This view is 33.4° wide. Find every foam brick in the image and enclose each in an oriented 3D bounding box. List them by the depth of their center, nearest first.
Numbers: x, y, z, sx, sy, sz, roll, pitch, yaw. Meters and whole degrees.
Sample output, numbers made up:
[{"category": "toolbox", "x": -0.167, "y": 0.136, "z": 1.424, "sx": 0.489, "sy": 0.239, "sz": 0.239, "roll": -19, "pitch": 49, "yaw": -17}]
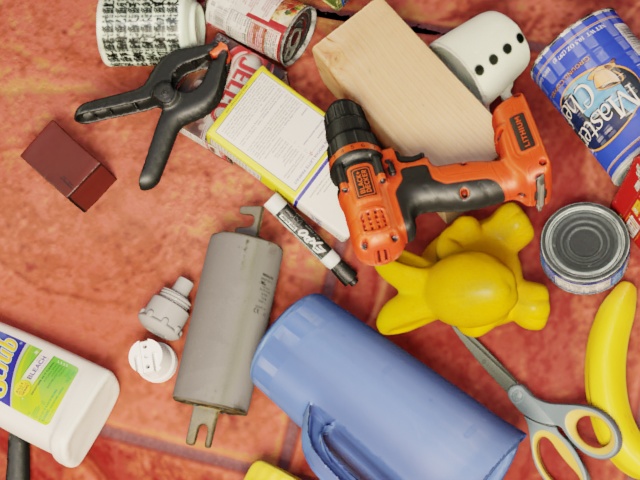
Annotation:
[{"category": "foam brick", "x": -0.265, "y": -0.077, "z": 1.127, "sx": 0.078, "sy": 0.051, "sz": 0.053, "roll": 41, "pitch": 85, "yaw": 17}]

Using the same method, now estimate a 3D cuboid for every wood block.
[{"category": "wood block", "x": 0.094, "y": -0.129, "z": 1.065, "sx": 0.091, "sy": 0.090, "sz": 0.206, "roll": -39, "pitch": 72, "yaw": -4}]

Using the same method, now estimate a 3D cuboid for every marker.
[{"category": "marker", "x": -0.007, "y": 0.001, "z": 1.061, "sx": 0.121, "sy": 0.020, "sz": 0.020, "roll": 45, "pitch": 85, "yaw": -3}]

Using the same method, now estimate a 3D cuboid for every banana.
[{"category": "banana", "x": 0.280, "y": 0.137, "z": 0.992, "sx": 0.069, "sy": 0.037, "sz": 0.198, "roll": -6, "pitch": 74, "yaw": -10}]

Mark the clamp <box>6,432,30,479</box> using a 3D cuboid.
[{"category": "clamp", "x": -0.299, "y": 0.299, "z": 1.034, "sx": 0.210, "sy": 0.036, "sz": 0.164, "roll": 41, "pitch": 83, "yaw": 19}]

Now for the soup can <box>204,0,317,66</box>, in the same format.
[{"category": "soup can", "x": -0.064, "y": -0.236, "z": 1.131, "sx": 0.102, "sy": 0.068, "sz": 0.068, "roll": 29, "pitch": 81, "yaw": 15}]

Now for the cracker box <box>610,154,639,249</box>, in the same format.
[{"category": "cracker box", "x": 0.379, "y": -0.083, "z": 0.969, "sx": 0.213, "sy": 0.164, "sz": 0.072, "roll": -32, "pitch": 74, "yaw": -1}]

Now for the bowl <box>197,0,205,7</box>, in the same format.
[{"category": "bowl", "x": -0.146, "y": -0.339, "z": 1.179, "sx": 0.162, "sy": 0.055, "sz": 0.162, "roll": -2, "pitch": 74, "yaw": 9}]

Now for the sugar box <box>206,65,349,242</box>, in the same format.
[{"category": "sugar box", "x": -0.018, "y": -0.086, "z": 1.074, "sx": 0.176, "sy": 0.048, "sz": 0.093, "roll": 38, "pitch": 83, "yaw": -1}]

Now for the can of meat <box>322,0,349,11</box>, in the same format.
[{"category": "can of meat", "x": 0.012, "y": -0.309, "z": 1.146, "sx": 0.102, "sy": 0.057, "sz": 0.084, "roll": 41, "pitch": 87, "yaw": 17}]

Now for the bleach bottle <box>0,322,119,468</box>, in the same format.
[{"category": "bleach bottle", "x": -0.332, "y": 0.132, "z": 1.068, "sx": 0.251, "sy": 0.068, "sz": 0.102, "roll": 20, "pitch": 62, "yaw": 15}]

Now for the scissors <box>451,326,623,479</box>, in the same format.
[{"category": "scissors", "x": 0.205, "y": 0.142, "z": 0.994, "sx": 0.096, "sy": 0.016, "sz": 0.202, "roll": -36, "pitch": 70, "yaw": 27}]

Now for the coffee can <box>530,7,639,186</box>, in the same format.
[{"category": "coffee can", "x": 0.286, "y": -0.138, "z": 1.030, "sx": 0.103, "sy": 0.103, "sz": 0.140, "roll": -33, "pitch": 72, "yaw": -2}]

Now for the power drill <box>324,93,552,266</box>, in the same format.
[{"category": "power drill", "x": 0.102, "y": -0.072, "z": 0.959, "sx": 0.187, "sy": 0.057, "sz": 0.184, "roll": -15, "pitch": 55, "yaw": 3}]

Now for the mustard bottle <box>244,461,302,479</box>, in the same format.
[{"category": "mustard bottle", "x": -0.061, "y": 0.308, "z": 0.983, "sx": 0.096, "sy": 0.058, "sz": 0.191, "roll": 25, "pitch": 80, "yaw": 14}]

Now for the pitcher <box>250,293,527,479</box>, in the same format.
[{"category": "pitcher", "x": 0.050, "y": 0.161, "z": 0.966, "sx": 0.243, "sy": 0.149, "sz": 0.145, "roll": 37, "pitch": 85, "yaw": 19}]

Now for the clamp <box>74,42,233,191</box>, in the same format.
[{"category": "clamp", "x": -0.166, "y": -0.145, "z": 1.093, "sx": 0.120, "sy": 0.039, "sz": 0.171, "roll": 37, "pitch": 77, "yaw": 10}]

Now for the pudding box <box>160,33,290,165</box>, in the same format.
[{"category": "pudding box", "x": -0.099, "y": -0.149, "z": 1.126, "sx": 0.090, "sy": 0.039, "sz": 0.113, "roll": 31, "pitch": 82, "yaw": 14}]

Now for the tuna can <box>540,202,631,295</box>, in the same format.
[{"category": "tuna can", "x": 0.254, "y": 0.007, "z": 1.025, "sx": 0.086, "sy": 0.033, "sz": 0.086, "roll": -5, "pitch": 67, "yaw": 12}]
